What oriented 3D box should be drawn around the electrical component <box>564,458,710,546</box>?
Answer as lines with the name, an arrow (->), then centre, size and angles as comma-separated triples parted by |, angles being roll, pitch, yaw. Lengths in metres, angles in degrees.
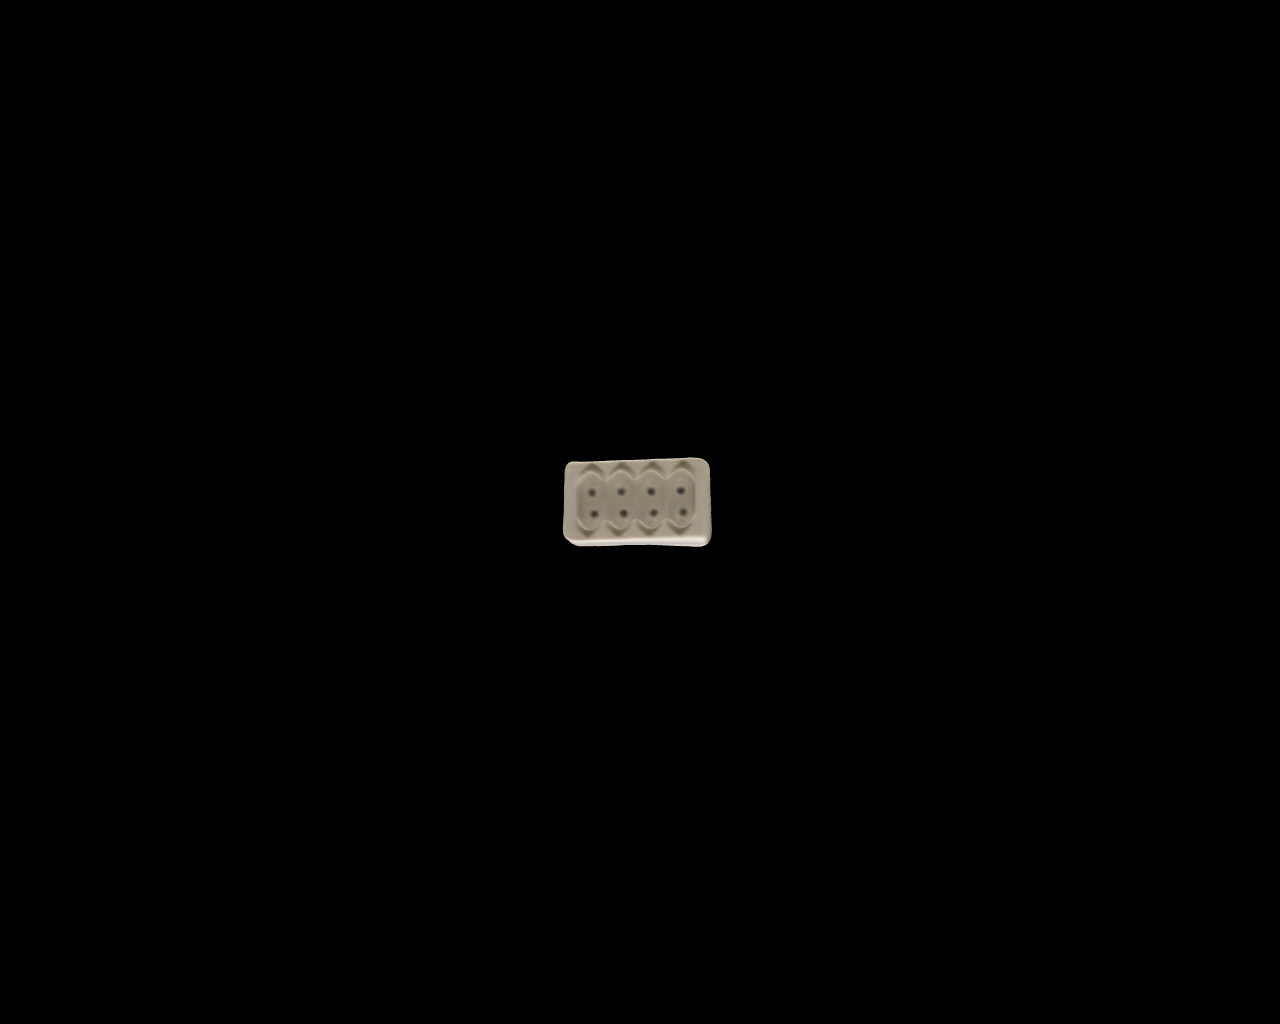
electrical component -> 0.001, -0.003, 0.650 | 0.083, 0.047, 0.075 | -1, -7, 5
